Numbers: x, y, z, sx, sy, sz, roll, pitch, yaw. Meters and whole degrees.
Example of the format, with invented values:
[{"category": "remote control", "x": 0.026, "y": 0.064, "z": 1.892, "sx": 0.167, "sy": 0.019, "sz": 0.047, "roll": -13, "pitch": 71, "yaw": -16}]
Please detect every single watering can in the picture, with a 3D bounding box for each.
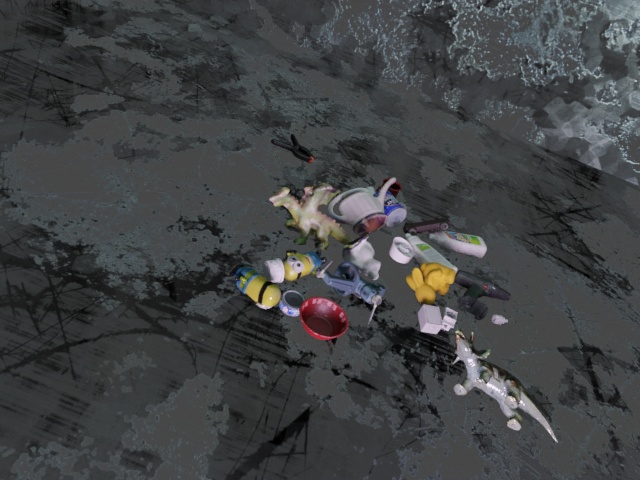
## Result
[{"category": "watering can", "x": 0.206, "y": -0.142, "z": 2.130, "sx": 0.349, "sy": 0.101, "sz": 0.229, "roll": -22, "pitch": 55, "yaw": -13}]

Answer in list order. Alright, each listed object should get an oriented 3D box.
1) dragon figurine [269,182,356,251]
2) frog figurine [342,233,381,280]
[{"category": "dragon figurine", "x": 0.006, "y": -0.096, "z": 1.914, "sx": 0.410, "sy": 0.238, "sz": 0.125, "roll": 11, "pitch": 32, "yaw": -12}, {"category": "frog figurine", "x": 0.161, "y": 0.075, "z": 1.911, "sx": 0.159, "sy": 0.121, "sz": 0.139, "roll": 63, "pitch": 30, "yaw": -6}]
